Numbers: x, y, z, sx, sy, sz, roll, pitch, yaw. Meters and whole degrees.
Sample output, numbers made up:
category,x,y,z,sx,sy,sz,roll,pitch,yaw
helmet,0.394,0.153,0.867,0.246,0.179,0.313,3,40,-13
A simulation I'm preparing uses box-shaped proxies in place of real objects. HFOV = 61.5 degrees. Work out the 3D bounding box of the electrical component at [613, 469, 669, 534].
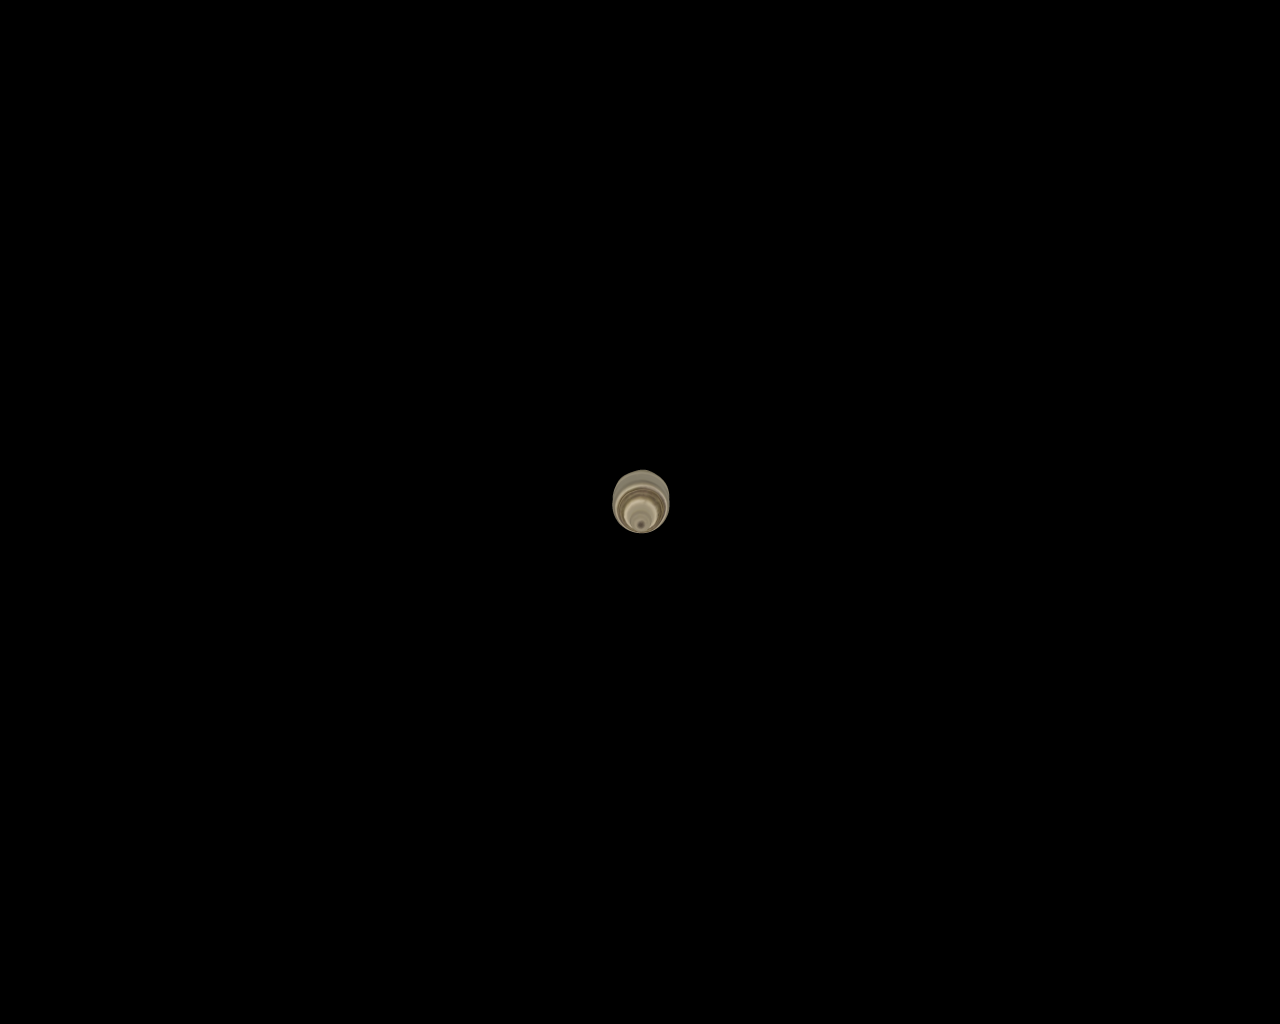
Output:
category,x,y,z,sx,sy,sz,roll,pitch,yaw
electrical component,0.001,-0.003,0.650,0.035,0.035,0.061,0,19,0
